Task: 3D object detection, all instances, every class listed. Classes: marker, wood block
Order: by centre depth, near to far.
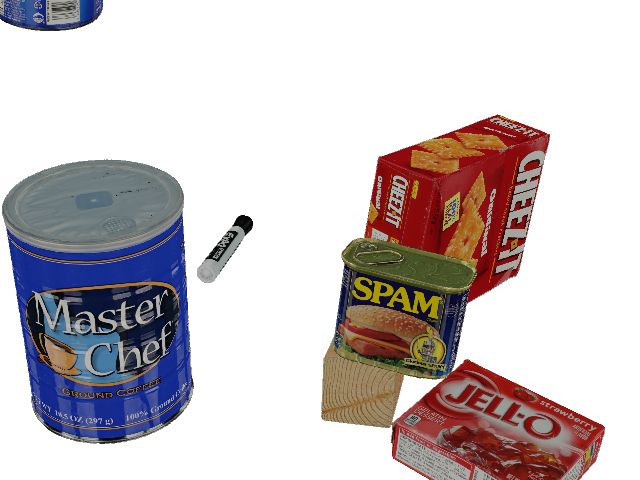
[{"bbox_3d":[-0.091,0.006,1.042,0.020,0.020,0.121,0,25,16],"label":"marker"},{"bbox_3d":[0.064,0.158,1.409,0.091,0.090,0.206,5,17,9],"label":"wood block"}]

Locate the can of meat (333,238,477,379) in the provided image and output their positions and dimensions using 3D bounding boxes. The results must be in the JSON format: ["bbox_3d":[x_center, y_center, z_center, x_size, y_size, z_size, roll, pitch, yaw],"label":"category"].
[{"bbox_3d":[0.063,0.054,0.829,0.102,0.084,0.057,14,25,14],"label":"can of meat"}]

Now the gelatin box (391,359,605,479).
[{"bbox_3d":[0.093,0.107,0.568,0.089,0.030,0.073,26,38,31],"label":"gelatin box"}]

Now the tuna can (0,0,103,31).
[{"bbox_3d":[-0.208,-0.191,0.809,0.086,0.034,0.086,5,36,-4],"label":"tuna can"}]

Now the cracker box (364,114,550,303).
[{"bbox_3d":[0.128,-0.017,1.020,0.072,0.164,0.213,26,31,32],"label":"cracker box"}]

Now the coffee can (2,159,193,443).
[{"bbox_3d":[-0.131,0.036,0.646,0.103,0.140,0.103,1,30,-1],"label":"coffee can"}]
